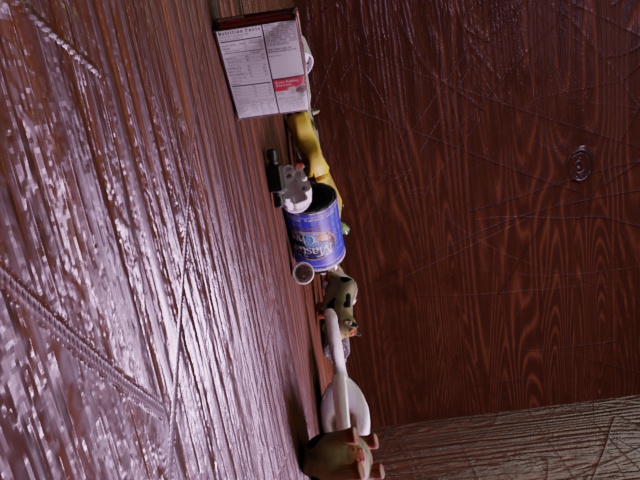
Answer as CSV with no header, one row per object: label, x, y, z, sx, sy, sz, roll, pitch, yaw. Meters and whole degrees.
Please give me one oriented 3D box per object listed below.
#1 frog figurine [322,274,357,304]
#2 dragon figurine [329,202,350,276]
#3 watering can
frog figurine,0.063,0.183,1.807,0.138,0.122,0.160,49,12,3
dragon figurine,0.005,-0.082,1.633,0.242,0.122,0.413,20,52,-77
watering can,0.051,0.344,1.127,0.219,0.104,0.355,79,5,-59
